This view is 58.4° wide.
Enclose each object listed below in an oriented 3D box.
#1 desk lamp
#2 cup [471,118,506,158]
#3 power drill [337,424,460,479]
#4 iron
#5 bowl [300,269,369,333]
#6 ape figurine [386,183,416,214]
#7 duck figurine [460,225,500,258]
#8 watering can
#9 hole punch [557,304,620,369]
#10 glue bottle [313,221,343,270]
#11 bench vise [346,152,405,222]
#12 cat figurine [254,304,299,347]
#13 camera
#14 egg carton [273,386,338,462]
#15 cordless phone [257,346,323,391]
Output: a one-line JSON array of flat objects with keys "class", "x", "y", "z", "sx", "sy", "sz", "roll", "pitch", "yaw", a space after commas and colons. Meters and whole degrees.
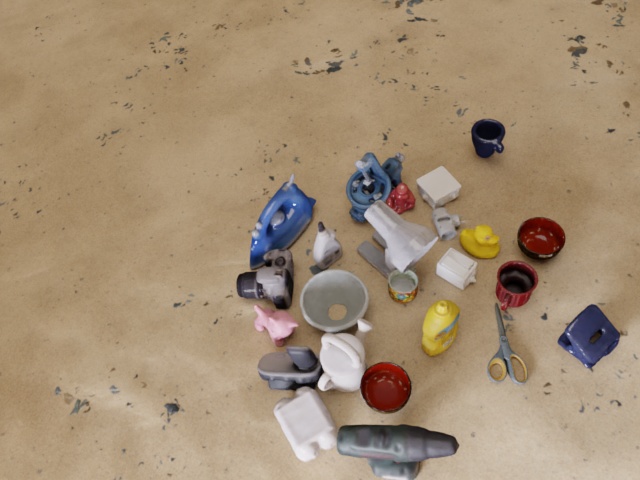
[{"class": "desk lamp", "x": 0.179, "y": 0.007, "z": 1.387, "sx": 0.118, "sy": 0.214, "sz": 0.202, "roll": -41, "pitch": 61, "yaw": -17}, {"class": "cup", "x": 0.471, "y": -0.266, "z": 1.591, "sx": 0.092, "sy": 0.095, "sz": 0.117, "roll": -24, "pitch": 57, "yaw": -7}, {"class": "power drill", "x": 0.152, "y": 0.415, "z": 1.131, "sx": 0.229, "sy": 0.209, "sz": 0.075, "roll": 1, "pitch": 58, "yaw": 9}, {"class": "iron", "x": -0.120, "y": -0.052, "z": 1.513, "sx": 0.118, "sy": 0.142, "sz": 0.259, "roll": 24, "pitch": 64, "yaw": 22}, {"class": "bowl", "x": 0.037, "y": 0.159, "z": 1.394, "sx": 0.167, "sy": 0.075, "sz": 0.167, "roll": -4, "pitch": 57, "yaw": 6}, {"class": "ape figurine", "x": 0.218, "y": -0.118, "z": 1.535, "sx": 0.077, "sy": 0.092, "sz": 0.076, "roll": 14, "pitch": 61, "yaw": 17}, {"class": "duck figurine", "x": 0.404, "y": -0.007, "z": 1.440, "sx": 0.104, "sy": 0.086, "sz": 0.077, "roll": 26, "pitch": 65, "yaw": 23}, {"class": "watering can", "x": 0.053, "y": 0.250, "z": 1.261, "sx": 0.100, "sy": 0.194, "sz": 0.173, "roll": 10, "pitch": 59, "yaw": 15}, {"class": "hole punch", "x": 0.601, "y": 0.212, "z": 1.266, "sx": 0.109, "sy": 0.091, "sz": 0.100, "roll": -38, "pitch": 60, "yaw": -16}, {"class": "glue bottle", "x": 0.013, "y": 0.005, "z": 1.437, "sx": 0.078, "sy": 0.173, "sz": 0.037, "roll": -36, "pitch": 59, "yaw": -14}, {"class": "bench vise", "x": 0.139, "y": -0.176, "z": 1.508, "sx": 0.121, "sy": 0.220, "sz": 0.207, "roll": 17, "pitch": 61, "yaw": 19}, {"class": "cat figurine", "x": -0.108, "y": 0.195, "z": 1.366, "sx": 0.127, "sy": 0.118, "sz": 0.067, "roll": 32, "pitch": 67, "yaw": 25}, {"class": "camera", "x": -0.139, "y": 0.094, "z": 1.446, "sx": 0.136, "sy": 0.101, "sz": 0.143, "roll": -2, "pitch": 57, "yaw": 7}, {"class": "egg carton", "x": -0.029, "y": 0.399, "z": 1.252, "sx": 0.107, "sy": 0.069, "sz": 0.150, "roll": -30, "pitch": 58, "yaw": -11}, {"class": "cordless phone", "x": -0.072, "y": 0.265, "z": 1.275, "sx": 0.147, "sy": 0.185, "sz": 0.094, "roll": -3, "pitch": 57, "yaw": 7}]
